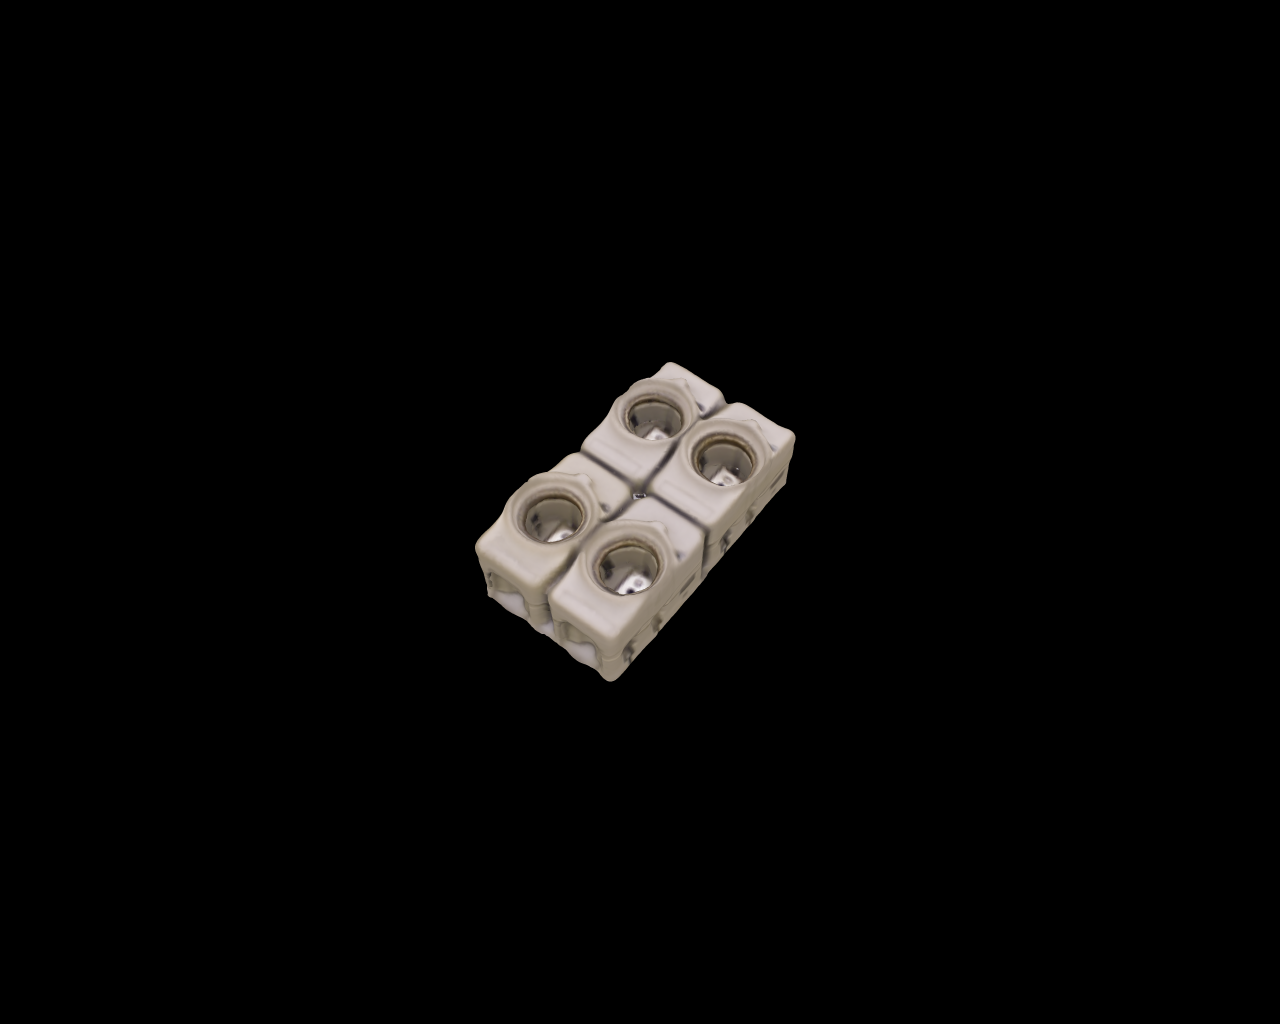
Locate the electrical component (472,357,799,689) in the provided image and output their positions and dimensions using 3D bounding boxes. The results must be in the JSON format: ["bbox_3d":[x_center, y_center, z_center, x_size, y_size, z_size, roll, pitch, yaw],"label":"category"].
[{"bbox_3d":[0.001,-0.003,0.650,0.105,0.186,0.060,33,-28,20],"label":"electrical component"}]
